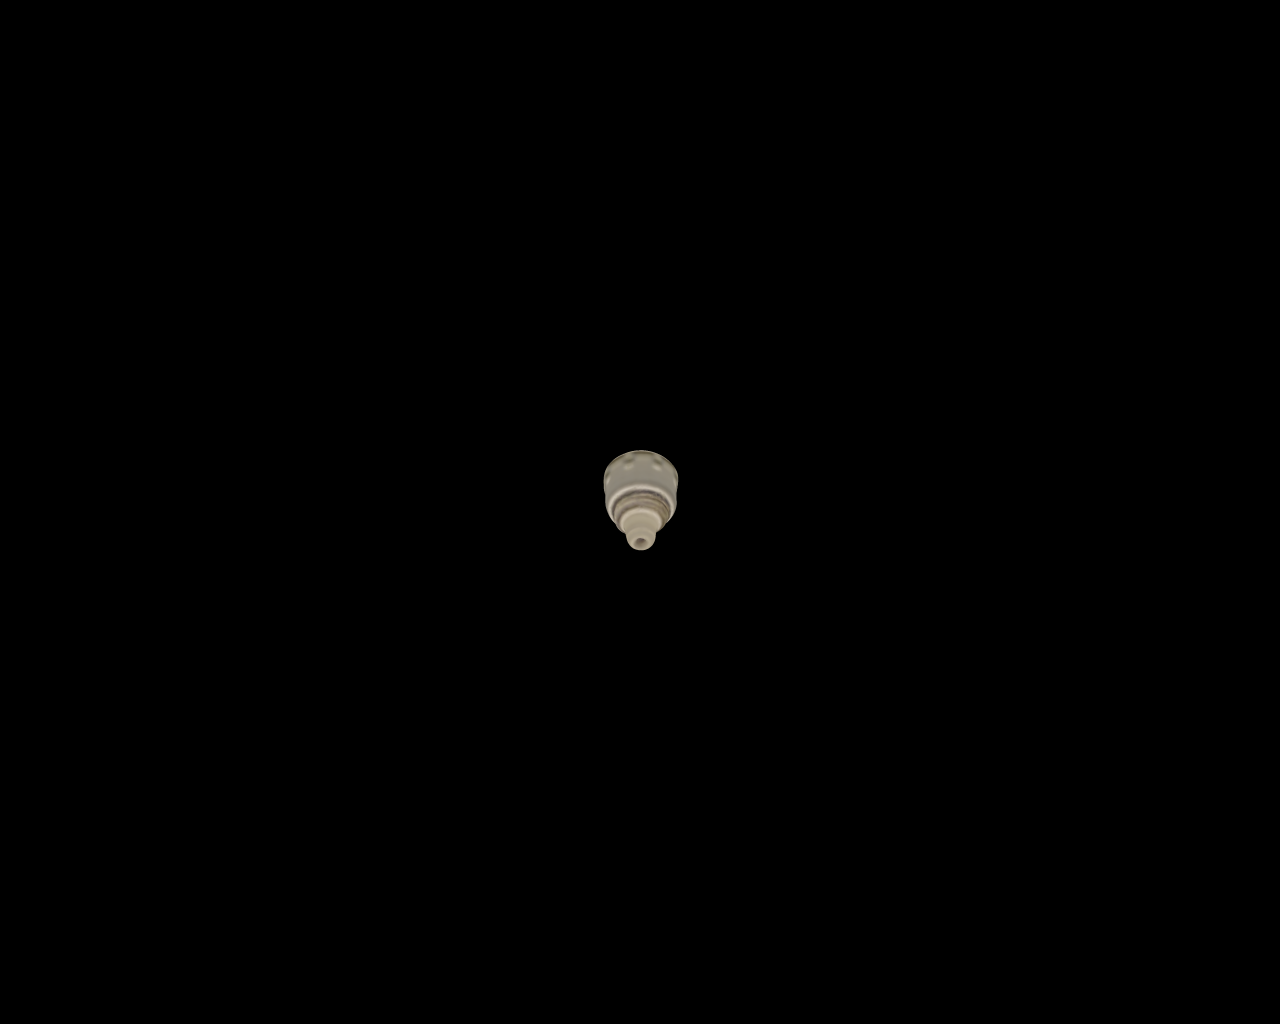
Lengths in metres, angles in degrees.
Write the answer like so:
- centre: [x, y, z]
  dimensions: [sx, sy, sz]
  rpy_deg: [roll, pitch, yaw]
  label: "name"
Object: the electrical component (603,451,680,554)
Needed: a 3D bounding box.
- centre: [0.001, -0.003, 0.650]
  dimensions: [0.048, 0.048, 0.062]
  rpy_deg: [0, 45, 0]
  label: "electrical component"
